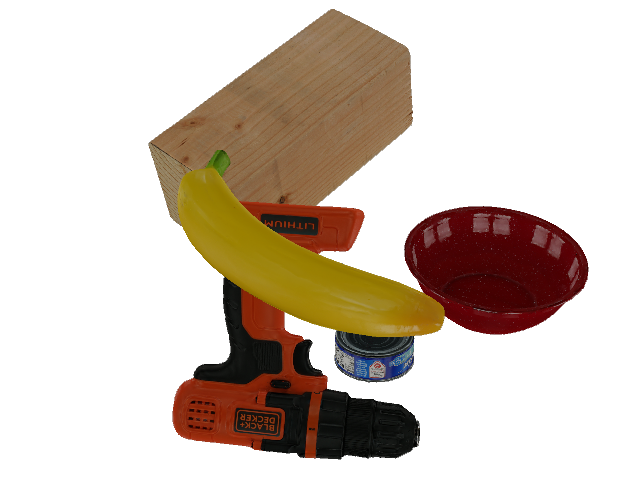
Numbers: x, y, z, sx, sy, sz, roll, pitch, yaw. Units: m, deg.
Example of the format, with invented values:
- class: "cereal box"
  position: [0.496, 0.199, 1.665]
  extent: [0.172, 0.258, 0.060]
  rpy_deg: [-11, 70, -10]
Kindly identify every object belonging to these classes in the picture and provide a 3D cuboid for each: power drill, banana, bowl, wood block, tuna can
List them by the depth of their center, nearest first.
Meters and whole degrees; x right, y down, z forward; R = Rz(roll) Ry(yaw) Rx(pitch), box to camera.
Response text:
- class: "banana"
  position: [-0.022, 0.005, 0.598]
  extent: [0.069, 0.037, 0.198]
  rpy_deg: [-36, 54, -24]
- class: "power drill"
  position: [-0.012, 0.067, 0.790]
  extent: [0.184, 0.187, 0.057]
  rpy_deg: [5, 0, 3]
- class: "wood block"
  position: [-0.026, -0.087, 0.868]
  extent: [0.090, 0.091, 0.205]
  rpy_deg: [34, 61, 30]
- class: "bowl"
  position: [0.153, 0.034, 0.953]
  extent: [0.162, 0.055, 0.162]
  rpy_deg: [1, 35, -1]
- class: "tuna can"
  position: [0.058, 0.113, 1.138]
  extent: [0.086, 0.034, 0.086]
  rpy_deg: [-1, 29, 0]
